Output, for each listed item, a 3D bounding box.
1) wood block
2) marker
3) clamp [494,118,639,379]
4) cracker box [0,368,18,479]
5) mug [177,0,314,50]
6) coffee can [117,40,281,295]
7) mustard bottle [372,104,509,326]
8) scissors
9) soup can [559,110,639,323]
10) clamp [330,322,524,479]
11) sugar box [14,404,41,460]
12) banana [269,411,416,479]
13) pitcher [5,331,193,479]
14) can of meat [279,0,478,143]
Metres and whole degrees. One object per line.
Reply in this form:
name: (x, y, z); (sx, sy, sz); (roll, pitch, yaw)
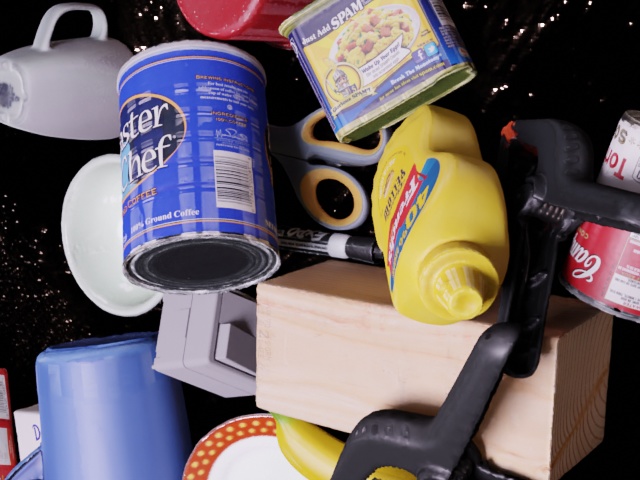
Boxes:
wood block: (0.068, 0.076, 0.675); (0.206, 0.090, 0.090); (9, 104, 34)
marker: (-0.005, 0.001, 0.758); (0.121, 0.020, 0.020); (8, 102, 34)
clamp: (0.131, -0.020, 0.580); (0.120, 0.039, 0.171); (-45, 29, 37)
cracker box: (-0.364, 0.234, 0.991); (0.214, 0.072, 0.164); (-35, 57, 34)
mug: (-0.034, -0.173, 0.710); (0.117, 0.081, 0.093); (13, 105, 34)
coffee can: (-0.082, -0.046, 0.710); (0.103, 0.102, 0.140); (-23, 62, 36)
mustard bottle: (0.068, -0.006, 0.605); (0.058, 0.191, 0.096); (18, 111, -10)
scissors: (-0.035, -0.056, 0.770); (0.202, 0.016, 0.096); (1, 96, 35)
soup can: (0.182, -0.013, 0.592); (0.069, 0.068, 0.102); (28, 112, 29)
clamp: (0.073, 0.121, 0.591); (0.210, 0.036, 0.164); (-13, 114, 45)
sugar box: (-0.212, 0.232, 0.928); (0.094, 0.048, 0.176); (-2, 93, 37)
banana: (0.046, 0.162, 0.724); (0.198, 0.037, 0.069); (17, 147, 23)
pitcher: (-0.164, 0.200, 0.831); (0.145, 0.149, 0.243); (-7, 90, 35)
can of meat: (0.038, -0.120, 0.676); (0.102, 0.057, 0.084); (-28, 83, 21)
